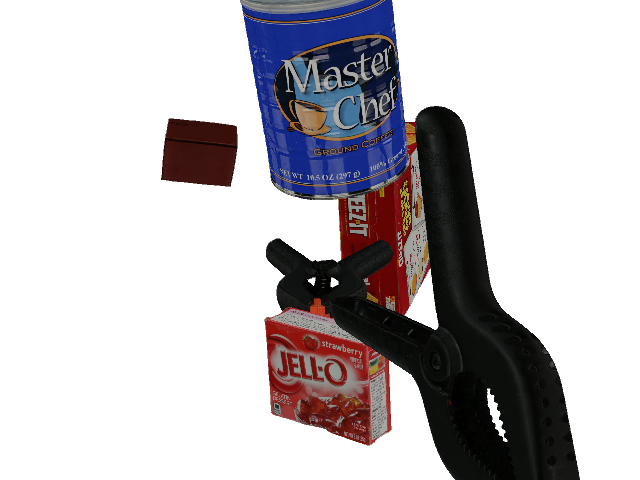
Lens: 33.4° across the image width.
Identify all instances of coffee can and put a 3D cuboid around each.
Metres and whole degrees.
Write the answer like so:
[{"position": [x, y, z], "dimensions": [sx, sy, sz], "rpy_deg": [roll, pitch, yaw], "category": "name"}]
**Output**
[{"position": [0.005, -0.113, 0.740], "dimensions": [0.103, 0.140, 0.103], "rpy_deg": [-7, 29, 4], "category": "coffee can"}]

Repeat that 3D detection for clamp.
[{"position": [0.072, 0.047, 0.530], "dimensions": [0.036, 0.165, 0.210], "rpy_deg": [-7, 44, -26], "category": "clamp"}, {"position": [-0.006, 0.035, 0.959], "dimensions": [0.120, 0.039, 0.171], "rpy_deg": [-2, 18, 15], "category": "clamp"}]

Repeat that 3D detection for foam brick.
[{"position": [-0.131, -0.096, 1.157], "dimensions": [0.078, 0.051, 0.053], "rpy_deg": [6, 30, -6], "category": "foam brick"}]

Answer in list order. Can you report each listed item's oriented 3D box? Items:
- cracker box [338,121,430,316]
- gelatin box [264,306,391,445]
[{"position": [0.080, -0.029, 1.194], "dimensions": [0.072, 0.164, 0.213], "rpy_deg": [2, 21, 18], "category": "cracker box"}, {"position": [0.004, 0.091, 0.723], "dimensions": [0.089, 0.073, 0.030], "rpy_deg": [11, 23, 37], "category": "gelatin box"}]
